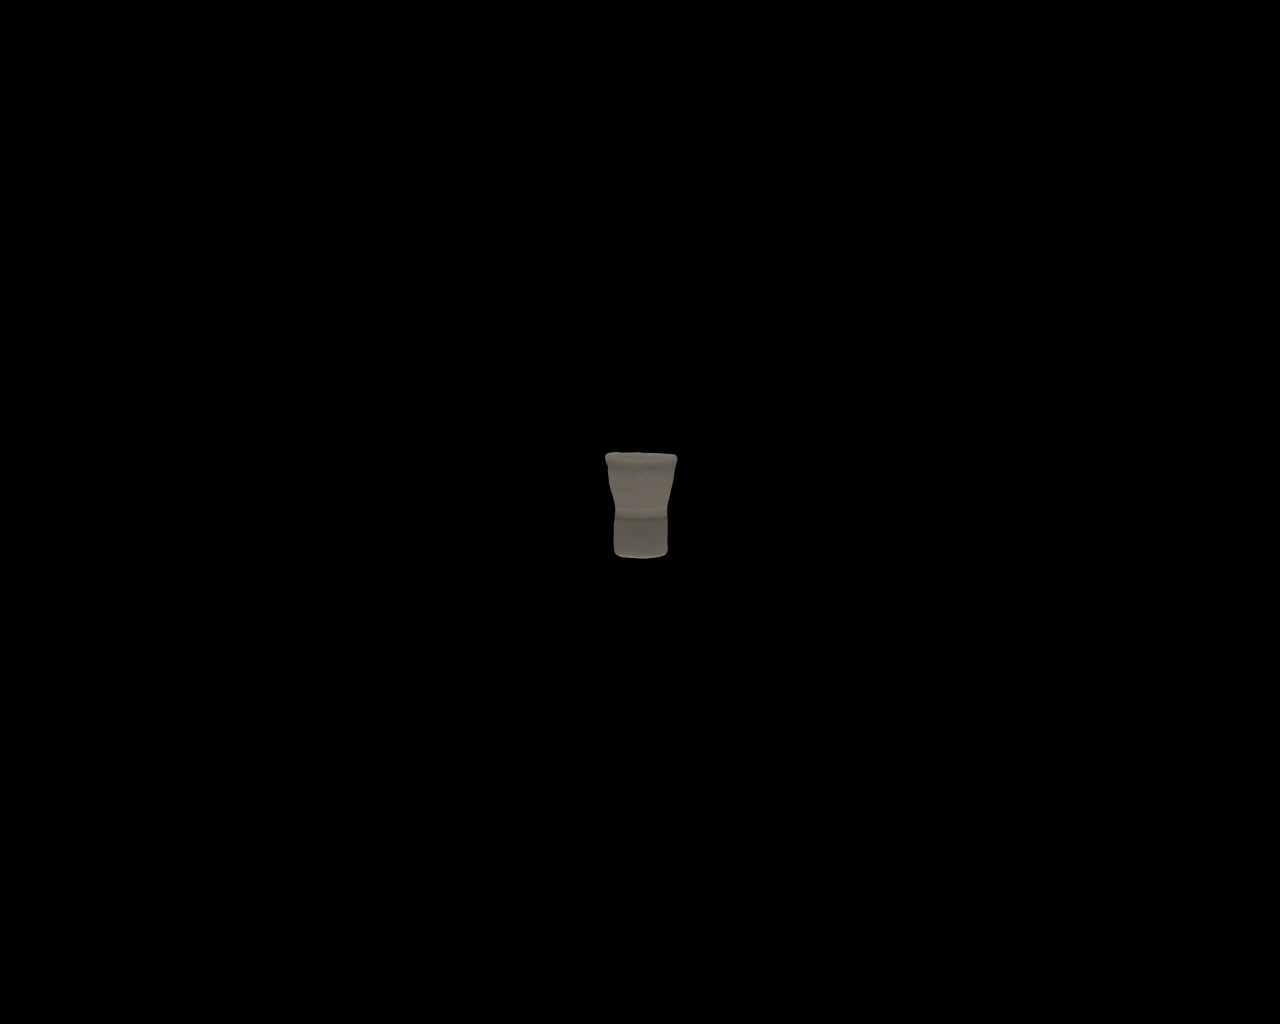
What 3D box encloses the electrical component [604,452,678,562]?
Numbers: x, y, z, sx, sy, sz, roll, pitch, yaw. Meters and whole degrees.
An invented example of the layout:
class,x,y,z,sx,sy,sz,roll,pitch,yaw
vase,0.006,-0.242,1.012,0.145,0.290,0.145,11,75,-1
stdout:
class,x,y,z,sx,sy,sz,roll,pitch,yaw
electrical component,0.001,-0.003,0.650,0.044,0.065,0.044,0,7,0
